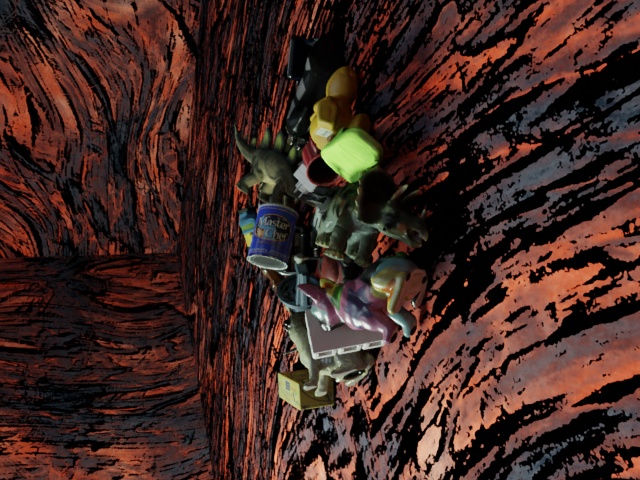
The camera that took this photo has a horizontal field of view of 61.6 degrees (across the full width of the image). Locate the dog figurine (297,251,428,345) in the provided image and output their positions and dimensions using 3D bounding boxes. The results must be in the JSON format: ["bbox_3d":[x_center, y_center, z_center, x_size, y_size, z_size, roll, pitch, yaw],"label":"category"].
[{"bbox_3d":[0.069,0.092,0.975,0.219,0.108,0.191,20,110,33],"label":"dog figurine"}]

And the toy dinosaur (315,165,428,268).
[{"bbox_3d":[0.074,-0.054,1.078,0.192,0.131,0.405,-67,17,4],"label":"toy dinosaur"}]

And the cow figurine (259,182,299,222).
[{"bbox_3d":[-0.118,-0.109,1.551,0.068,0.098,0.167,-64,34,37],"label":"cow figurine"}]

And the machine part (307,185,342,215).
[{"bbox_3d":[0.020,-0.090,1.180,0.039,0.139,0.084,42,100,17],"label":"machine part"}]

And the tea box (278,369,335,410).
[{"bbox_3d":[-0.038,0.382,1.389,0.170,0.098,0.068,168,99,-66],"label":"tea box"}]

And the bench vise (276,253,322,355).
[{"bbox_3d":[-0.041,0.145,1.339,0.224,0.129,0.240,-103,11,-51],"label":"bench vise"}]

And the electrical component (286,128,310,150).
[{"bbox_3d":[-0.042,-0.265,1.367,0.078,0.102,0.045,33,129,34],"label":"electrical component"}]

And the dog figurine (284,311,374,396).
[{"bbox_3d":[0.017,0.225,1.188,0.121,0.172,0.191,71,-178,-59],"label":"dog figurine"}]

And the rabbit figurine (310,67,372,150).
[{"bbox_3d":[0.044,-0.285,1.166,0.162,0.122,0.173,141,138,-74],"label":"rabbit figurine"}]

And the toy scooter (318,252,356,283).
[{"bbox_3d":[0.054,0.106,1.179,0.135,0.075,0.183,168,97,-68],"label":"toy scooter"}]

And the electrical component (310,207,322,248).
[{"bbox_3d":[0.011,-0.037,1.305,0.075,0.048,0.119,-127,41,-56],"label":"electrical component"}]

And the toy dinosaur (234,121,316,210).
[{"bbox_3d":[-0.132,-0.200,1.475,0.472,0.105,0.198,34,96,37],"label":"toy dinosaur"}]

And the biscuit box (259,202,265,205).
[{"bbox_3d":[-0.137,-0.047,1.646,0.203,0.063,0.059,-124,40,-52],"label":"biscuit box"}]

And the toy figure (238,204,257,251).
[{"bbox_3d":[-0.213,-0.024,1.760,0.089,0.082,0.180,-20,96,56],"label":"toy figure"}]

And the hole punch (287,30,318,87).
[{"bbox_3d":[-0.025,-0.450,1.342,0.116,0.092,0.142,-66,-20,-70],"label":"hole punch"}]

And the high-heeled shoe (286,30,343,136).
[{"bbox_3d":[-0.014,-0.366,1.280,0.145,0.086,0.248,145,148,-74],"label":"high-heeled shoe"}]

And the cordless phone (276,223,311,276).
[{"bbox_3d":[-0.107,0.022,1.493,0.184,0.089,0.146,10,101,53],"label":"cordless phone"}]

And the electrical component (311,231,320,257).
[{"bbox_3d":[-0.003,-0.004,1.375,0.063,0.021,0.094,175,93,-67],"label":"electrical component"}]

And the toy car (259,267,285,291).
[{"bbox_3d":[-0.136,0.099,1.553,0.201,0.053,0.089,60,-171,-33],"label":"toy car"}]
